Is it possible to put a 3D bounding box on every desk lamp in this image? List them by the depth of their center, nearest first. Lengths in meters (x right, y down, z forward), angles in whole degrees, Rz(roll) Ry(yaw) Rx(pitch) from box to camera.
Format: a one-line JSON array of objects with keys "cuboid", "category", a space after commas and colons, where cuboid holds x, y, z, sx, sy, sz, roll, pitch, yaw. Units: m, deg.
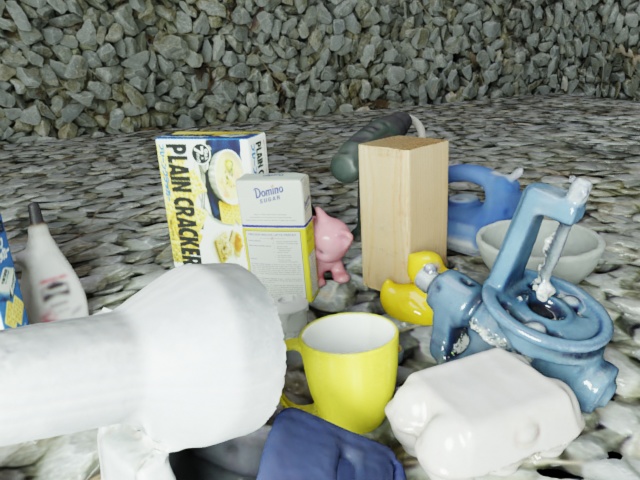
[{"cuboid": [-0.120, 0.132, 0.353, 0.117, 0.214, 0.204, 15, 26, 42], "category": "desk lamp"}]

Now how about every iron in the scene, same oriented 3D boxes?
[{"cuboid": [0.237, -0.067, 0.970, 0.119, 0.141, 0.257, -19, 25, -37], "category": "iron"}]

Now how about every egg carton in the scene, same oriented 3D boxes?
[{"cuboid": [0.138, 0.149, 0.481, 0.150, 0.069, 0.107, -11, 21, -22], "category": "egg carton"}]

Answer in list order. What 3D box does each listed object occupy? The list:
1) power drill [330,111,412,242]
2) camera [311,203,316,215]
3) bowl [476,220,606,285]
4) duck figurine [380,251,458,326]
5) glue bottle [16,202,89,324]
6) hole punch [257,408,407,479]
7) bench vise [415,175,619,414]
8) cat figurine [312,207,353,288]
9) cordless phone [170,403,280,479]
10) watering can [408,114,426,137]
[{"cuboid": [0.100, -0.109, 1.012, 0.075, 0.208, 0.230, 9, 23, 32], "category": "power drill"}, {"cuboid": [-0.076, -0.064, 1.074, 0.143, 0.101, 0.136, -11, 21, -22], "category": "camera"}, {"cuboid": [0.299, 0.029, 0.789, 0.167, 0.075, 0.167, -3, 19, 1], "category": "bowl"}, {"cuboid": [0.128, 0.055, 0.725, 0.104, 0.086, 0.078, 4, 21, 20], "category": "duck figurine"}, {"cuboid": [-0.346, 0.036, 0.724, 0.037, 0.173, 0.078, 13, 25, 38], "category": "glue bottle"}, {"cuboid": [0.010, 0.175, 0.395, 0.101, 0.091, 0.108, -1, 20, 7], "category": "hole punch"}, {"cuboid": [0.178, 0.043, 0.548, 0.206, 0.220, 0.122, 7, 22, 26], "category": "bench vise"}, {"cuboid": [0.008, 0.003, 0.844, 0.067, 0.118, 0.127, -8, 20, -13], "category": "cat figurine"}, {"cuboid": [-0.093, 0.107, 0.462, 0.147, 0.185, 0.094, 8, 22, 29], "category": "cordless phone"}, {"cuboid": [0.172, -0.154, 1.147, 0.101, 0.194, 0.172, -14, 22, -26], "category": "watering can"}]
